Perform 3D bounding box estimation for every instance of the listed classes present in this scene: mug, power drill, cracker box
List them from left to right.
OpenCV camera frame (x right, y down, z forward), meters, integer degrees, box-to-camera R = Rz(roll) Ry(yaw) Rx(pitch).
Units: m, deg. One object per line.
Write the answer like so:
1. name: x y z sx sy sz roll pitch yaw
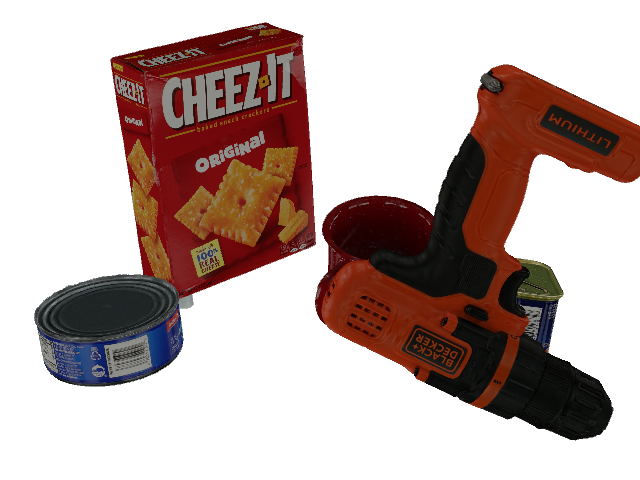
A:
1. cracker box: -0.089 -0.073 0.968 0.163 0.214 0.072 -20 31 -31
2. mug: 0.039 0.028 0.847 0.093 0.081 0.117 27 44 31
3. power drill: 0.117 0.009 0.609 0.184 0.188 0.057 25 12 -7

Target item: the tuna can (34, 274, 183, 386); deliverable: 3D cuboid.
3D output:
1. tuna can: -0.126 0.053 0.642 0.086 0.034 0.086 -4 23 1

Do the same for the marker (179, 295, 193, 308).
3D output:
1. marker: -0.156 0.018 1.178 0.020 0.121 0.020 -4 23 1

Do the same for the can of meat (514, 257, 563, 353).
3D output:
1. can of meat: 0.193 0.073 1.028 0.057 0.084 0.102 7 18 0
